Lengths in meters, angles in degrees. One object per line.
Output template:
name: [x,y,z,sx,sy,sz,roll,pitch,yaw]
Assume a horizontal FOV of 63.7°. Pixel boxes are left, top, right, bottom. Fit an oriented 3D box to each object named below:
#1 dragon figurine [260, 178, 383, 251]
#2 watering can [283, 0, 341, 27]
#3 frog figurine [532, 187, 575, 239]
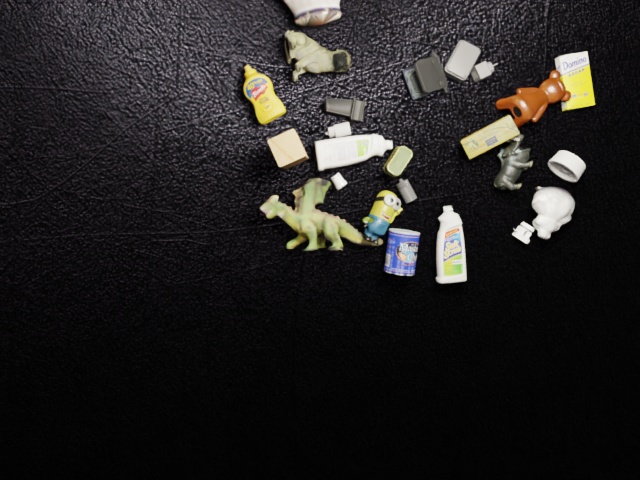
dragon figurine: [0.005,-0.085,1.694,0.411,0.243,0.122,-3,-2,-15]
watering can: [-0.065,-0.791,1.642,0.347,0.223,0.104,-10,5,1]
frog figurine: [0.741,-0.087,1.659,0.136,0.162,0.122,32,-19,-21]
